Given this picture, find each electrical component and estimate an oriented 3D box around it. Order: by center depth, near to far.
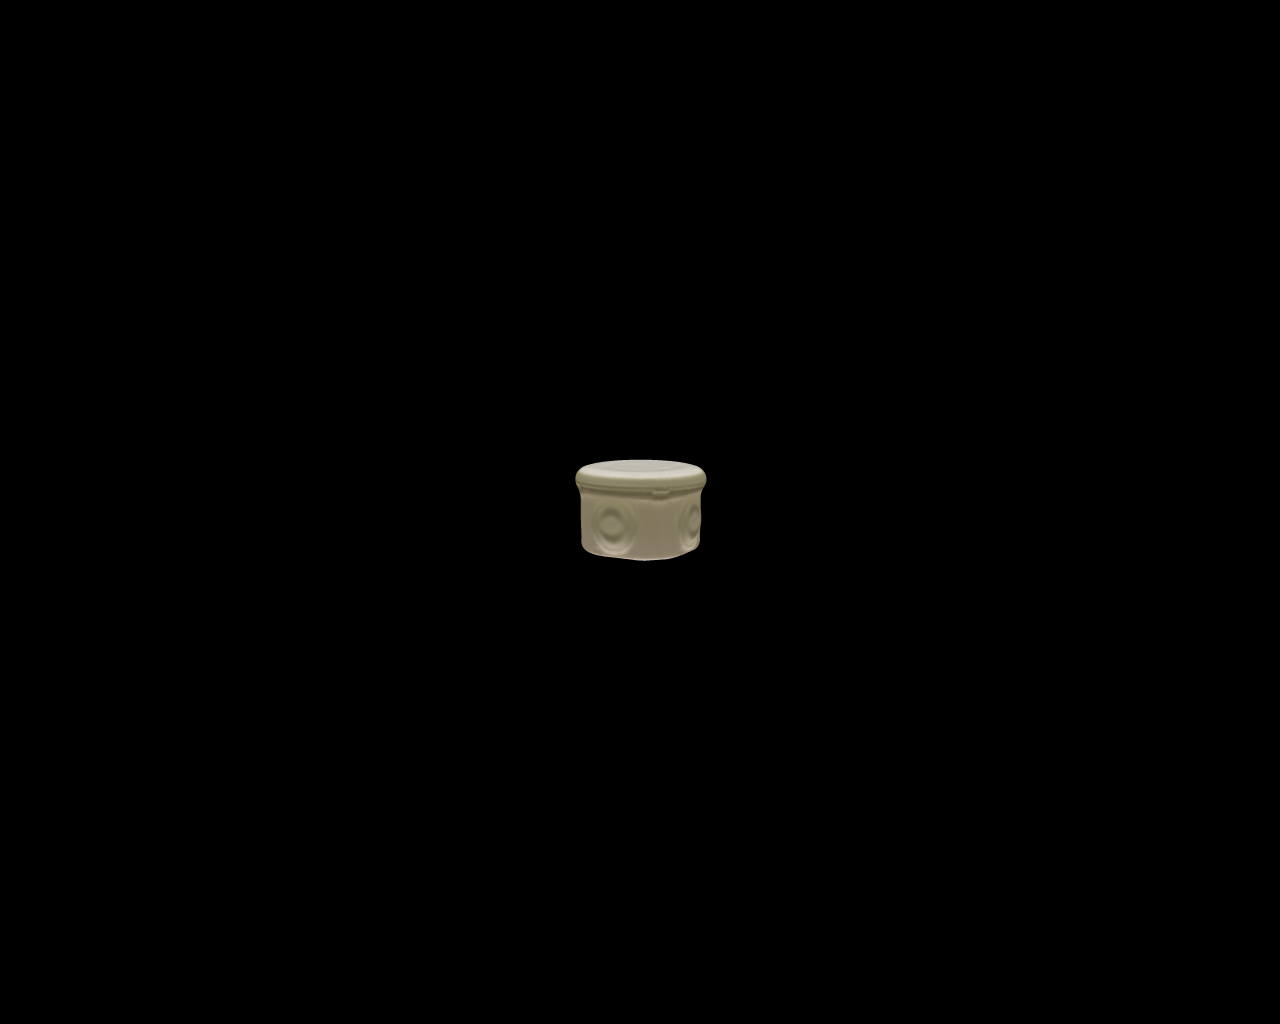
[{"bbox_3d":[0.001,-0.003,0.650,0.080,0.051,0.080,0,10,0],"label":"electrical component"}]
